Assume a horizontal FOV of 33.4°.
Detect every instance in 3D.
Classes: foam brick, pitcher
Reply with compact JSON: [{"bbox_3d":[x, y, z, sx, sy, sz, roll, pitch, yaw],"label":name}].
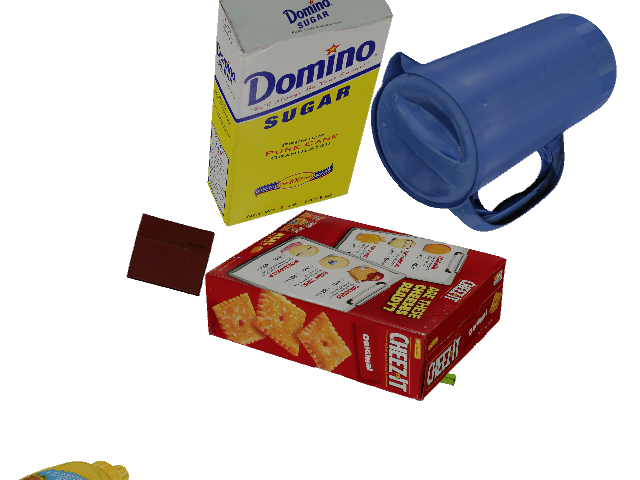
[{"bbox_3d":[-0.153,0.015,1.091,0.078,0.051,0.053,16,27,-6],"label":"foam brick"},{"bbox_3d":[0.181,-0.126,1.036,0.242,0.149,0.145,-29,46,-33],"label":"pitcher"}]

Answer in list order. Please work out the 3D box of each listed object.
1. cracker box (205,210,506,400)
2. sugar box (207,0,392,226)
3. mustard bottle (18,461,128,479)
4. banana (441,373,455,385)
[{"bbox_3d":[0.032,0.051,0.939,0.214,0.072,0.163,15,29,29],"label":"cracker box"},{"bbox_3d":[-0.018,-0.082,0.658,0.093,0.048,0.176,-17,-26,-17],"label":"sugar box"},{"bbox_3d":[-0.220,0.223,0.853,0.096,0.058,0.191,7,15,28],"label":"mustard bottle"},{"bbox_3d":[0.083,0.118,1.223,0.069,0.037,0.198,7,23,-23],"label":"banana"}]
